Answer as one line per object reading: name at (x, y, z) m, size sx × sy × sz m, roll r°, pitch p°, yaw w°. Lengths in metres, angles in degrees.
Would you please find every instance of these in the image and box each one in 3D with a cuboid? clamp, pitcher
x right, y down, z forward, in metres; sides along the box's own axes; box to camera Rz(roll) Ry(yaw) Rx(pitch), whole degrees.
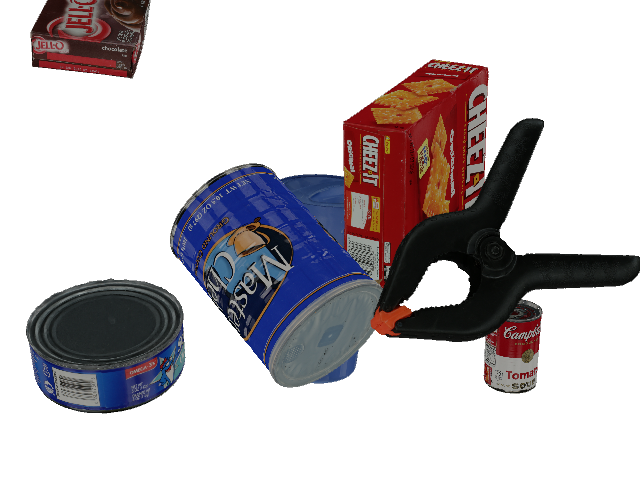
clamp at (0.112, 0.015, 0.651) m, size 0.171 × 0.120 × 0.039 m, roll -41°, pitch -12°, yaw -14°
pitcher at (-0.010, 0.047, 1.306) m, size 0.149 × 0.243 × 0.144 m, roll 15°, pitch 21°, yaw 27°

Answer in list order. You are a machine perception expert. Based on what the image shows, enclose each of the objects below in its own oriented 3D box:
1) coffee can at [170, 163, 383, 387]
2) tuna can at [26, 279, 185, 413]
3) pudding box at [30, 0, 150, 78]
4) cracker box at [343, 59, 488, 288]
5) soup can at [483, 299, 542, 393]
coffee can at (-0.033, 0.025, 0.802) m, size 0.102 × 0.103 × 0.140 m, roll 0°, pitch 40°, yaw -51°
tuna can at (-0.118, 0.058, 0.596) m, size 0.086 × 0.034 × 0.086 m, roll 0°, pitch 30°, yaw 0°
pudding box at (-0.204, -0.190, 0.960) m, size 0.090 × 0.039 × 0.113 m, roll 7°, pitch 33°, yaw -5°
cracker box at (0.098, -0.068, 1.043) m, size 0.072 × 0.164 × 0.213 m, roll 12°, pitch 29°, yaw 26°
soup can at (0.242, 0.133, 1.347) m, size 0.068 × 0.102 × 0.068 m, roll 0°, pitch 19°, yaw 0°
